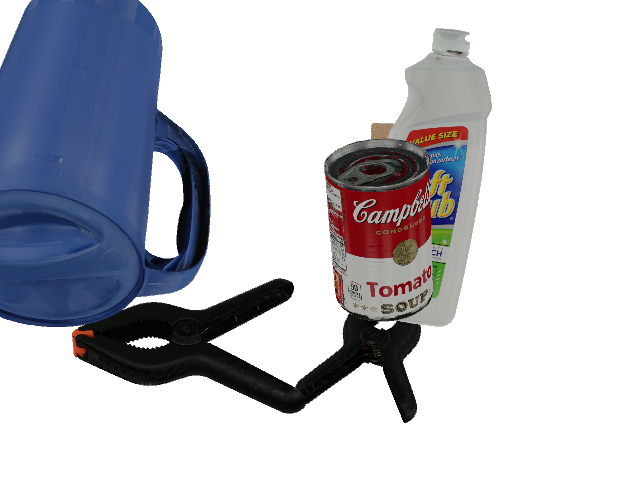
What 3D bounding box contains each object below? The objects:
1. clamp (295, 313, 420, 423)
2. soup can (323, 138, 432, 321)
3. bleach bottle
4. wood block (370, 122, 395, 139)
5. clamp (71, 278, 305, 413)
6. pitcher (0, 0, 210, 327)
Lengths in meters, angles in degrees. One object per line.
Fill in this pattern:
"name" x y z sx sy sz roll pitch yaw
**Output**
"clamp" 0.062 0.112 1.062 0.120 0.039 0.171 18 50 21
"soup can" 0.039 -0.007 0.701 0.068 0.102 0.068 -4 31 2
"bleach bottle" 0.087 -0.056 0.923 0.102 0.251 0.068 10 17 10
"wood block" 0.115 -0.084 1.492 0.091 0.090 0.206 3 28 0
"clamp" -0.113 0.097 0.950 0.209 0.036 0.164 -4 37 -12
"pitcher" -0.165 -0.067 0.745 0.145 0.243 0.149 -16 -44 19
